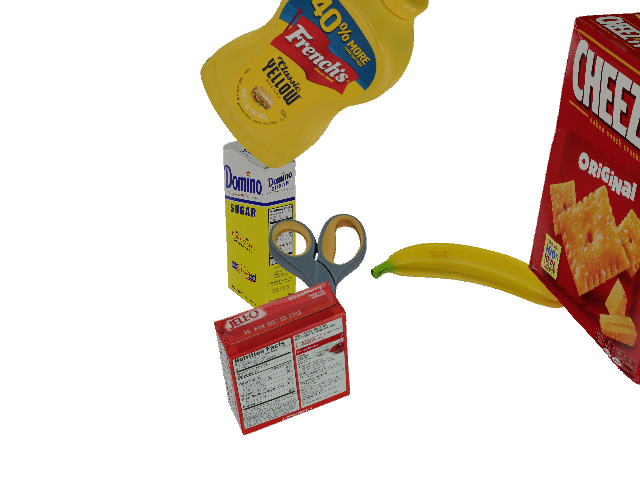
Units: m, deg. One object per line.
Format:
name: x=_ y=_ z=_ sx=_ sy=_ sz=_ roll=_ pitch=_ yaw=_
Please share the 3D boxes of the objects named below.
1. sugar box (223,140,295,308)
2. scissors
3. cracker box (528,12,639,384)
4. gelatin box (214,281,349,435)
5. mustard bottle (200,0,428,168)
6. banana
sugar box: x=-0.067 y=-0.014 z=1.164 sx=0.048 sy=0.176 sz=0.093 roll=-18 pitch=29 yaw=-29
scissors: x=-0.014 y=0.041 z=0.900 sx=0.096 sy=0.016 sz=0.201 roll=11 pitch=42 yaw=11
cracker box: x=0.225 y=-0.031 z=0.751 sx=0.072 sy=0.214 sz=0.164 roll=-7 pitch=32 yaw=-16
gelatin box: x=-0.022 y=0.071 z=0.639 sx=0.073 sy=0.030 sz=0.089 roll=-20 pitch=-40 yaw=-13
mustard bottle: x=0.007 y=-0.134 z=0.737 sx=0.192 sy=0.096 sz=0.058 roll=-33 pitch=4 yaw=37
banana: x=0.155 y=0.034 z=1.099 sx=0.198 sy=0.037 sz=0.069 roll=7 pitch=43 yaw=12
